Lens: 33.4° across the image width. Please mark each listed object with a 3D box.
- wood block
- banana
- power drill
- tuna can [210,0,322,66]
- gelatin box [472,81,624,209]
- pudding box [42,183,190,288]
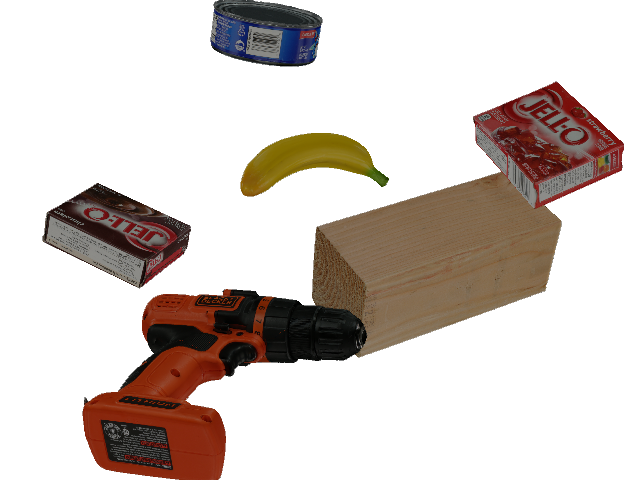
[{"bbox_3d":[0.104,0.019,0.977,0.205,0.090,0.091,-17,42,-24],"label":"wood block"},{"bbox_3d":[-0.012,-0.084,1.130,0.197,0.037,0.070,-8,48,-38],"label":"banana"},{"bbox_3d":[-0.073,0.100,0.787,0.185,0.057,0.187,1,25,19],"label":"power drill"},{"bbox_3d":[-0.043,-0.163,0.835,0.086,0.034,0.086,8,22,-3],"label":"tuna can"},{"bbox_3d":[0.164,-0.071,0.774,0.073,0.030,0.089,-23,46,-9],"label":"gelatin box"},{"bbox_3d":[-0.195,-0.006,1.029,0.113,0.039,0.090,23,27,12],"label":"pudding box"}]
